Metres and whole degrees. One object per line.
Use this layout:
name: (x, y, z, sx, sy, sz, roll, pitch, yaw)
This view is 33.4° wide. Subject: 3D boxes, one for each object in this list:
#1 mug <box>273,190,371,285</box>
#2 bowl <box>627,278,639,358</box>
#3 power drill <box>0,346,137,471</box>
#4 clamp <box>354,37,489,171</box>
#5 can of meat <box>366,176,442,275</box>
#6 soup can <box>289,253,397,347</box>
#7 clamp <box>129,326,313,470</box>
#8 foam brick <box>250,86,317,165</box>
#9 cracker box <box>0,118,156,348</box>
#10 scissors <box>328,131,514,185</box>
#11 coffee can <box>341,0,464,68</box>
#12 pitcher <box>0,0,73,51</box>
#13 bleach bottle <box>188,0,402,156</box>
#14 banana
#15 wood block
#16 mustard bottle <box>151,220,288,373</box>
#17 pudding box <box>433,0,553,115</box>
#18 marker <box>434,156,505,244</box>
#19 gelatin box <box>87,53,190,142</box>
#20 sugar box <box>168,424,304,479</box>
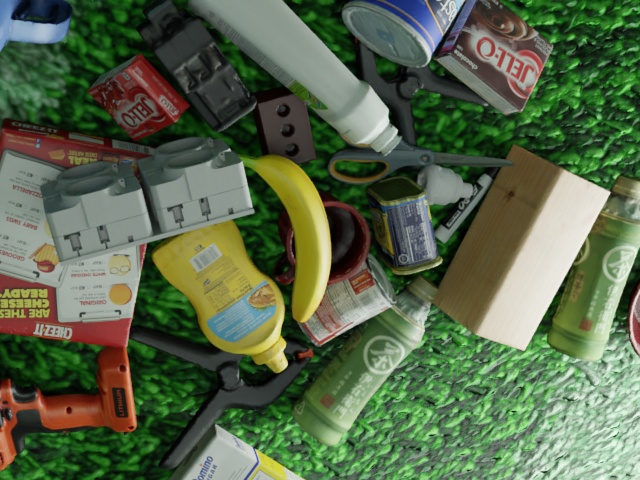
mug: (-0.008, 0.001, 1.173, 0.093, 0.081, 0.117, 40, 94, -21)
bowl: (0.442, 0.081, 1.320, 0.162, 0.055, 0.162, -4, 107, -13)
power drill: (-0.298, 0.161, 1.150, 0.187, 0.057, 0.184, -8, 126, -9)
clamp: (0.092, -0.159, 1.173, 0.171, 0.039, 0.120, 36, 91, -18)
can of meat: (0.090, -0.018, 1.182, 0.057, 0.102, 0.084, -15, 107, -8)
soup can: (0.026, 0.067, 1.196, 0.102, 0.068, 0.068, -30, 112, 12)
clamp: (-0.108, 0.165, 1.212, 0.209, 0.036, 0.164, -8, 92, -14)
foam brick: (-0.040, -0.122, 1.145, 0.053, 0.051, 0.078, -16, 109, -9)
cracker box: (-0.265, -0.006, 1.116, 0.164, 0.072, 0.214, 9, 105, -16)
scissors: (0.104, -0.107, 1.163, 0.202, 0.016, 0.096, -9, 117, 12)
coffee can: (0.100, -0.263, 1.089, 0.102, 0.103, 0.140, 35, 80, -21)
pitcher: (-0.318, -0.208, 0.948, 0.149, 0.243, 0.145, -28, 115, 2)
bleach bottle: (-0.019, -0.179, 1.078, 0.250, 0.102, 0.068, 42, 87, -8)
banana: (-0.024, -0.010, 1.104, 0.070, 0.037, 0.198, -16, 109, 10)
wood block: (0.226, 0.009, 1.218, 0.090, 0.091, 0.206, 20, 102, -35)
mustard bottle: (-0.094, 0.066, 1.169, 0.096, 0.058, 0.191, -35, 101, -8)
pudding box: (0.191, -0.205, 1.167, 0.113, 0.039, 0.090, 33, 73, -19)
marker: (0.176, -0.048, 1.236, 0.020, 0.020, 0.121, 38, 95, -21)
gelatin box: (-0.185, -0.143, 1.084, 0.073, 0.089, 0.030, 48, 57, -22)
sugar box: (-0.084, 0.301, 1.267, 0.176, 0.048, 0.093, 37, 95, -17)
